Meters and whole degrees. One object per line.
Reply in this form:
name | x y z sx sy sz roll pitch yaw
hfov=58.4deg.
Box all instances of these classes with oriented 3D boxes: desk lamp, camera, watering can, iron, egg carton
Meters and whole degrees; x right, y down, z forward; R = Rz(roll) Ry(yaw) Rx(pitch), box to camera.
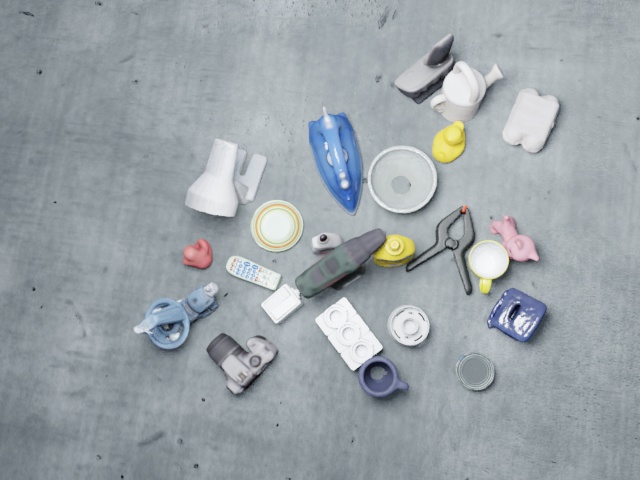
desk lamp | -0.225 -0.145 1.370 0.118 0.213 0.203 17 84 8
camera | -0.195 0.276 1.364 0.136 0.101 0.143 42 87 10
watering can | 0.346 -0.363 1.358 0.101 0.194 0.173 44 88 10
iron | 0.045 -0.194 1.388 0.118 0.141 0.258 -16 81 3
egg carton | 0.514 -0.291 1.394 0.107 0.069 0.150 22 84 8

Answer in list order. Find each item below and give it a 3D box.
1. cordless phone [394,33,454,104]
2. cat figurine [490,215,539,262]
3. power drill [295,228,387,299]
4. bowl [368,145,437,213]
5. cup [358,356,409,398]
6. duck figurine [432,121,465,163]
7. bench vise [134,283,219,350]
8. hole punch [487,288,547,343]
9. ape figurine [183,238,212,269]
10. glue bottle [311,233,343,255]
cordless phone | 0.256 -0.423 1.379 0.147 0.185 0.094 -42 80 -1
cat figurine | 0.454 0.000 1.333 0.067 0.118 0.128 -22 80 2
power drill | 0.053 0.056 1.317 0.229 0.208 0.075 -34 80 0
bowl | 0.200 -0.141 1.400 0.167 0.075 0.167 -1 82 5
cup | 0.148 0.318 1.328 0.117 0.095 0.092 18 84 8
duck figurine | 0.318 -0.244 1.398 0.077 0.086 0.104 31 86 9
bench vise | -0.342 0.164 1.333 0.121 0.220 0.207 33 86 9
hole punch | 0.451 0.174 1.322 0.101 0.091 0.109 32 86 9
ape figurine | -0.308 0.035 1.414 0.078 0.092 0.076 -31 80 1
glue bottle | 0.012 0.005 1.346 0.078 0.173 0.037 -14 80 4
